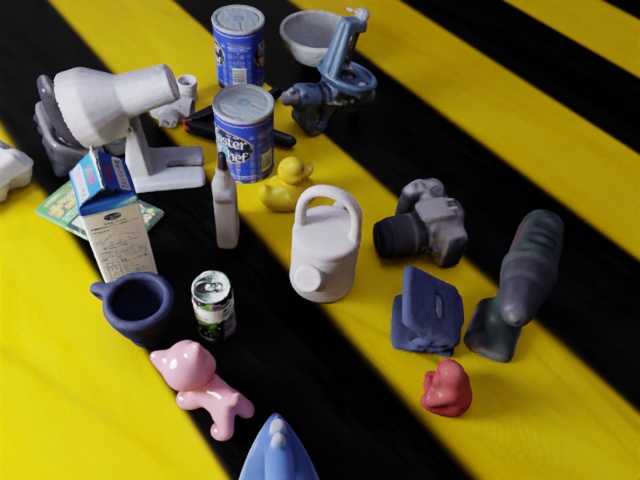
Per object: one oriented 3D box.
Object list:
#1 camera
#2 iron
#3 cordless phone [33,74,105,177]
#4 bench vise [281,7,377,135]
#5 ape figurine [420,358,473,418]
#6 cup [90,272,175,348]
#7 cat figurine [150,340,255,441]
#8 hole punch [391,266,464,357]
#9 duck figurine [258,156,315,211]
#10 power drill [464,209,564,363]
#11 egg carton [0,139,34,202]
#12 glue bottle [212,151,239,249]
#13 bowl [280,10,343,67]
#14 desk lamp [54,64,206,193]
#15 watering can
[{"bbox_3d":[0.153,-0.030,0.921,0.137,0.101,0.143,-11,52,-14],"label":"camera"},{"bbox_3d":[-0.043,0.285,0.614,0.118,0.141,0.258,-2,51,-7],"label":"iron"},{"bbox_3d":[-0.435,-0.213,0.963,0.094,0.185,0.147,-24,56,-23],"label":"cordless phone"},{"bbox_3d":[0.031,-0.307,1.063,0.121,0.220,0.208,32,55,20],"label":"bench vise"},{"bbox_3d":[0.167,0.187,0.748,0.078,0.092,0.076,-31,59,-27],"label":"ape figurine"},{"bbox_3d":[-0.252,0.101,0.778,0.117,0.095,0.092,16,51,8],"label":"cup"},{"bbox_3d":[-0.145,0.174,0.712,0.127,0.118,0.067,30,54,19],"label":"cat figurine"},{"bbox_3d":[0.158,0.100,0.820,0.101,0.091,0.108,7,50,1],"label":"hole punch"},{"bbox_3d":[-0.055,-0.102,0.971,0.105,0.086,0.077,-18,54,-19],"label":"duck figurine"},{"bbox_3d":[0.265,0.074,0.775,0.075,0.208,0.230,23,52,14],"label":"power drill"},{"bbox_3d":[-0.554,-0.104,0.936,0.107,0.069,0.150,27,53,17],"label":"egg carton"},{"bbox_3d":[-0.145,-0.067,0.876,0.037,0.173,0.078,-2,50,-7],"label":"glue bottle"},{"bbox_3d":[-0.007,-0.430,1.256,0.167,0.075,0.167,3,50,-3],"label":"bowl"},{"bbox_3d":[-0.300,-0.187,0.935,0.203,0.213,0.117,-7,51,-11],"label":"desk lamp"},{"bbox_3d":[0.010,0.003,0.819,0.101,0.194,0.172,-1,50,-6],"label":"watering can"}]
